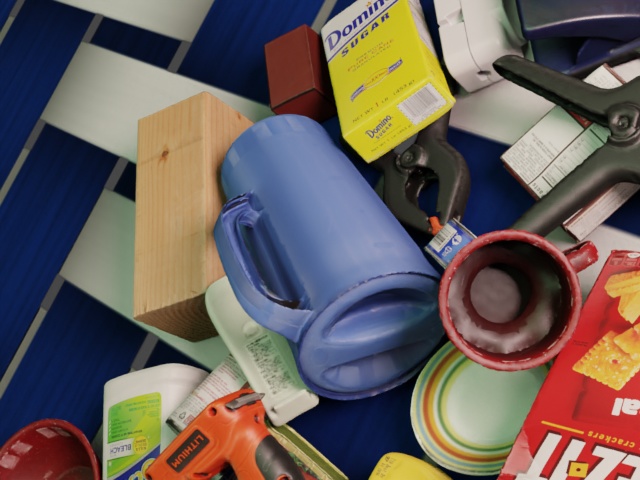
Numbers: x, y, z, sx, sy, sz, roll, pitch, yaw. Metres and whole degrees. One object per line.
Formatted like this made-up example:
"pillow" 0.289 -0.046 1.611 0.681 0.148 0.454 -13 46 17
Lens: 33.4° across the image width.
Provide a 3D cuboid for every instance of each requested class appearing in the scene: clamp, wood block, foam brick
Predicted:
"clamp" 0.218 -0.086 0.778 0.210 0.036 0.164 -15 66 25
"wood block" -0.113 -0.021 1.002 0.091 0.090 0.206 -18 61 29
"clamp" 0.075 -0.063 0.922 0.120 0.039 0.171 -29 49 30
"foam brick" -0.017 -0.154 1.016 0.051 0.052 0.078 -22 58 26

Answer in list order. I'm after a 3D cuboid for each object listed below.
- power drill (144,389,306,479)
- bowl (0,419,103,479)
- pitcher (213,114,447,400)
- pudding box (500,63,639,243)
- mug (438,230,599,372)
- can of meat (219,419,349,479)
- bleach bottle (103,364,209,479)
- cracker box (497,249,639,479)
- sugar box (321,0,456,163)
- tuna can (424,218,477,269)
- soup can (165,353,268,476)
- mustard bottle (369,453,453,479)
"power drill" -0.045 0.220 0.788 0.188 0.057 0.185 48 112 15
"bowl" -0.250 0.252 1.000 0.162 0.055 0.162 -15 62 30
"pitcher" -0.006 0.001 0.874 0.145 0.149 0.243 -29 46 -2
"pudding box" 0.210 -0.068 0.827 0.113 0.039 0.090 -44 53 13
"mug" 0.136 0.033 0.733 0.117 0.081 0.093 -32 89 4
"can of meat" -0.029 0.205 0.853 0.102 0.057 0.084 38 91 20
"bleach bottle" -0.142 0.241 0.926 0.103 0.068 0.251 -18 63 30
"cracker box" 0.226 0.110 0.670 0.164 0.072 0.213 10 53 37
"sugar box" 0.055 -0.156 0.942 0.093 0.048 0.176 -33 40 19
"tuna can" 0.122 0.022 0.819 0.034 0.086 0.086 -49 51 5
"soup can" -0.071 0.139 0.896 0.102 0.068 0.069 -45 48 -15
"mustard bottle" 0.115 0.222 0.753 0.192 0.058 0.096 12 80 38
